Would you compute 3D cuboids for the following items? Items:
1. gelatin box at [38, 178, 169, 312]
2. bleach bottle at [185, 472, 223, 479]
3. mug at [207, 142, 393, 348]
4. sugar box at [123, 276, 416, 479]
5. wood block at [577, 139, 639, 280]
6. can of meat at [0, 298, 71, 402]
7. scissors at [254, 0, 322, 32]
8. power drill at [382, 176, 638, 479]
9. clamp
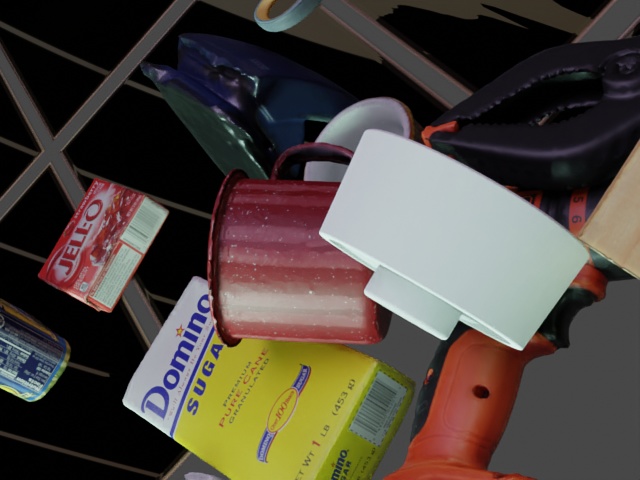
[{"bbox_3d":[-0.161,0.003,0.787,0.073,0.030,0.089,18,75,47],"label":"gelatin box"},{"bbox_3d":[-0.081,0.239,0.525,0.103,0.068,0.250,-10,54,37],"label":"bleach bottle"},{"bbox_3d":[-0.004,0.001,0.549,0.081,0.093,0.117,2,59,11],"label":"mug"},{"bbox_3d":[-0.036,0.087,0.602,0.177,0.048,0.093,19,76,46],"label":"sugar box"},{"bbox_3d":[0.192,-0.061,0.377,0.091,0.090,0.206,36,102,24],"label":"wood block"},{"bbox_3d":[-0.241,0.068,0.772,0.102,0.083,0.057,23,79,48],"label":"can of meat"},{"bbox_3d":[0.021,-0.193,0.771,0.202,0.016,0.096,13,73,47],"label":"scissors"},{"bbox_3d":[0.106,0.055,0.489,0.185,0.057,0.187,-6,57,40],"label":"power drill"},{"bbox_3d":[0.153,-0.063,0.492,0.210,0.036,0.164,-19,38,11],"label":"clamp"}]
